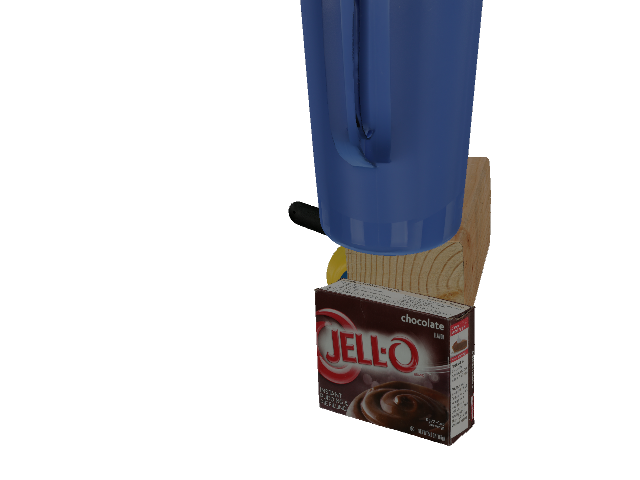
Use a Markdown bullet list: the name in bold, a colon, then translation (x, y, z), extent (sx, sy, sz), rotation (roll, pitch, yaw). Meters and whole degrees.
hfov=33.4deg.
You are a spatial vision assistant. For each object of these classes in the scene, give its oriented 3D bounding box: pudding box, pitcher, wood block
- **pudding box**: translation (0.050, 0.080, 0.727), extent (0.114, 0.090, 0.039), rotation (9, 21, 35)
- **pitcher**: translation (0.046, -0.112, 0.754), extent (0.149, 0.243, 0.145), rotation (-13, 28, -22)
- **wood block**: translation (0.089, 0.002, 0.901), extent (0.091, 0.090, 0.206), rotation (2, 23, 14)

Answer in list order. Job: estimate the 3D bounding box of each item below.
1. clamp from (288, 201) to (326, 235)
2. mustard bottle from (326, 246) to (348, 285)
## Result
- **clamp**: translation (0.074, 0.002, 1.198), extent (0.164, 0.036, 0.210), rotation (-16, 51, -35)
- **mustard bottle**: translation (0.055, 0.057, 1.401), extent (0.096, 0.192, 0.058), rotation (-5, 25, -16)
